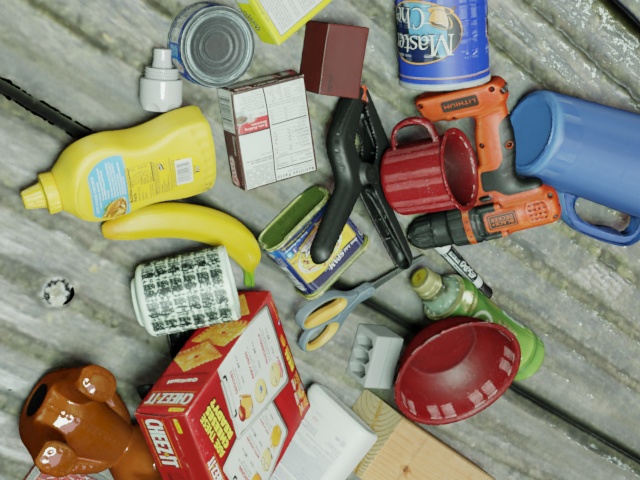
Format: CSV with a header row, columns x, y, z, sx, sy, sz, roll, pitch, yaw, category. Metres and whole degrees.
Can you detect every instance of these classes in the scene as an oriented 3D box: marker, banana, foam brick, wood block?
x,y,z,sx,sy,sz,roll,pitch,yaw,category
0.181,0.037,1.338,0.020,0.020,0.121,-50,122,-7,marker
-0.134,-0.004,1.137,0.197,0.037,0.069,22,94,-33,banana
0.014,-0.195,1.152,0.052,0.051,0.078,2,104,-29,foam brick
0.120,0.284,1.340,0.205,0.090,0.091,38,86,-33,wood block

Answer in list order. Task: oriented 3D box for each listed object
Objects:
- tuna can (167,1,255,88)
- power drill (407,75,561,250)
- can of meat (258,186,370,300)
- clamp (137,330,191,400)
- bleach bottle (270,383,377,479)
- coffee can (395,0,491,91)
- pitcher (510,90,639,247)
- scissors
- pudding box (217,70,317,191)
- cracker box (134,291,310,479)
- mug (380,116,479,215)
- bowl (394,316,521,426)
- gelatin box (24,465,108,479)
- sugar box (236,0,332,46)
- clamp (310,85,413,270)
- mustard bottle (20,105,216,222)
x,y,z,sx,sy,sz,roll,pitch,yaw,category
-0.110,-0.199,1.091,0.086,0.034,0.086,-9,110,-27,tuna can
0.171,-0.086,1.242,0.185,0.057,0.187,-14,106,16,power drill
-0.008,0.002,1.199,0.102,0.058,0.084,-45,120,-10,can of meat
-0.146,0.176,1.154,0.171,0.039,0.120,69,29,-27,clamp
-0.048,0.295,1.255,0.251,0.103,0.068,-49,155,0,bleach bottle
0.134,-0.243,1.174,0.102,0.103,0.140,-14,112,-25,coffee can
0.348,-0.096,1.331,0.242,0.145,0.149,12,58,-28,pitcher
0.044,0.077,1.271,0.201,0.016,0.096,-18,140,-41,scissors
-0.055,-0.118,1.145,0.089,0.039,0.113,-18,115,-24,pudding box
-0.097,0.179,1.131,0.213,0.072,0.164,-55,135,-51,cracker box
0.115,-0.082,1.177,0.117,0.082,0.093,64,36,-25,mug
0.155,0.144,1.270,0.162,0.055,0.162,-10,128,-14,bowl
-0.277,0.276,1.147,0.089,0.030,0.073,39,85,-32,gelatin box
-0.011,-0.294,1.111,0.176,0.048,0.093,-43,121,-15,sugar box
0.050,-0.064,1.185,0.164,0.036,0.210,15,72,-49,clamp
-0.201,-0.066,1.059,0.191,0.058,0.096,-19,141,-19,mustard bottle
